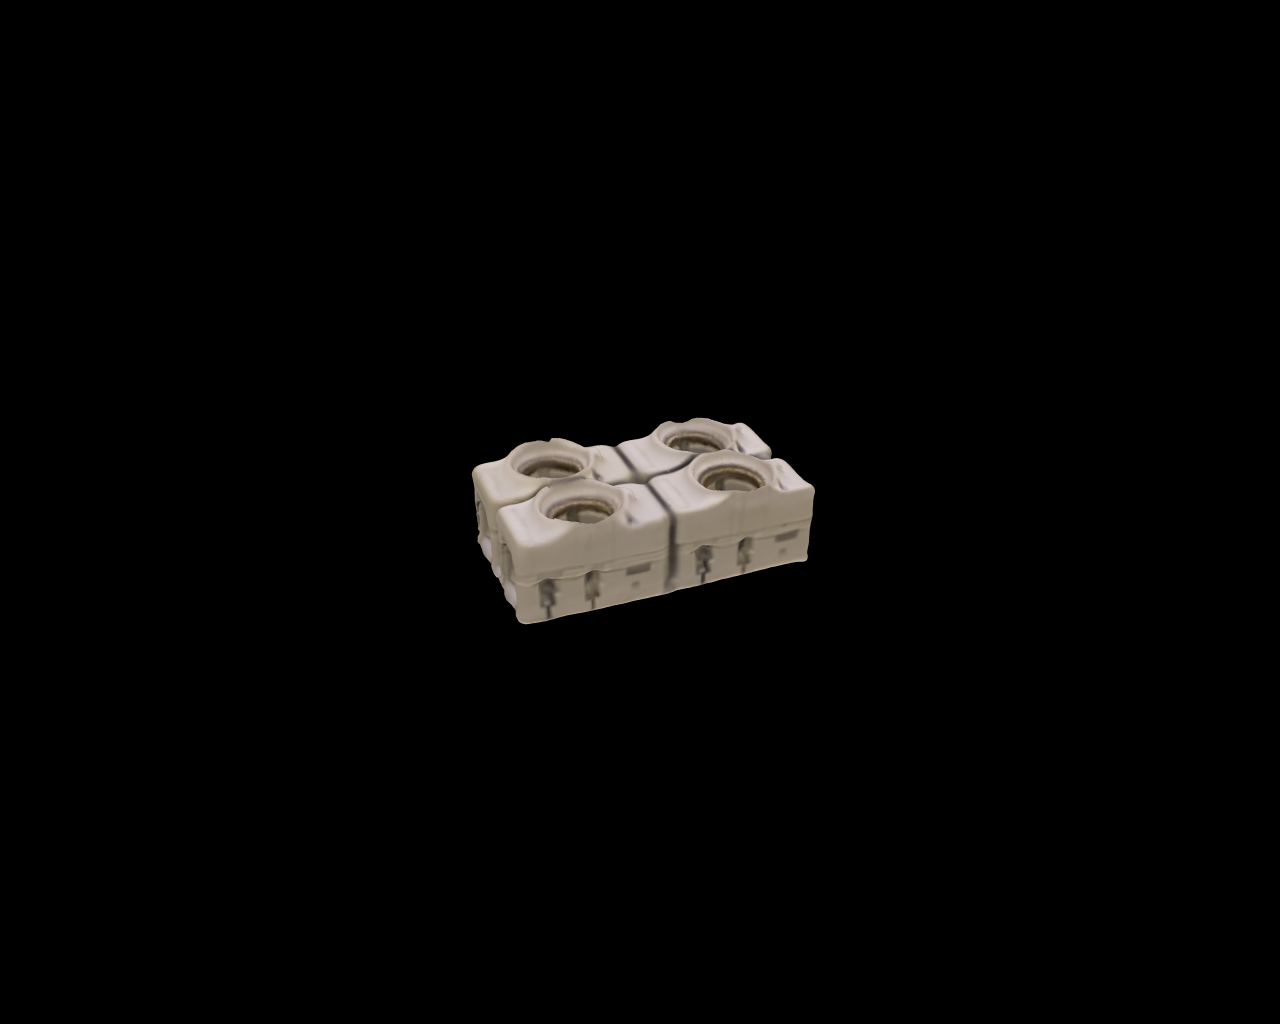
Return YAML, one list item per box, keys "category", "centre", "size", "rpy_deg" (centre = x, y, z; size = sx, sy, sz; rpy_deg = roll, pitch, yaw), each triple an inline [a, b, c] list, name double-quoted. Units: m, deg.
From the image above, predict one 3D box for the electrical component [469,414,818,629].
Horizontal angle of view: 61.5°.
- category: "electrical component"
  centre: [0.001, -0.003, 0.650]
  size: [0.186, 0.060, 0.105]
  rpy_deg: [-11, 32, -18]
